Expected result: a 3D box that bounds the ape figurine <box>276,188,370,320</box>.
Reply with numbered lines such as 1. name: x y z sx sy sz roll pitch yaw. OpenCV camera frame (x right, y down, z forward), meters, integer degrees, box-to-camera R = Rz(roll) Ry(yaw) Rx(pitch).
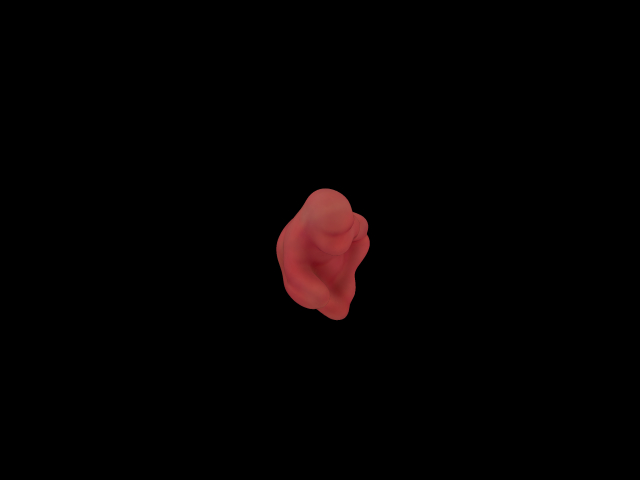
1. ape figurine: 0.004 0.001 0.400 0.078 0.092 0.076 -33 62 -20
